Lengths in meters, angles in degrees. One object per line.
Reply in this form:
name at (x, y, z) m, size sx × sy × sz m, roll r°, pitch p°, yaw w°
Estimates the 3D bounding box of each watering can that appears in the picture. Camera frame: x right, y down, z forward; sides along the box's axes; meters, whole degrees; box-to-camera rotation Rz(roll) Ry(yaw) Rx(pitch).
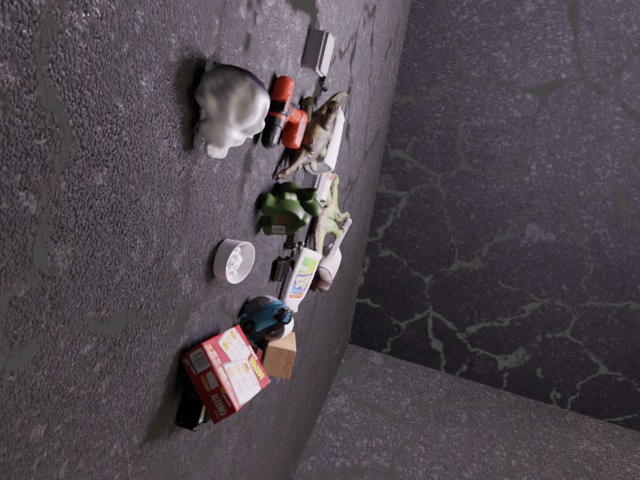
watering can at (0.036, 0.076, 2.105) m, size 0.339 × 0.104 × 0.230 m, roll 115°, pitch 0°, yaw -47°

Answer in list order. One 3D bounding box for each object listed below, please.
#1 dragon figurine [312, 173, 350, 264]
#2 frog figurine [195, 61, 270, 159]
dragon figurine at (0.006, -0.097, 1.935) m, size 0.420 × 0.122 × 0.237 m, roll -67°, pitch 148°, yaw -41°
frog figurine at (-0.166, -0.226, 0.920) m, size 0.136 × 0.123 × 0.160 m, roll 32°, pitch 79°, yaw -42°
